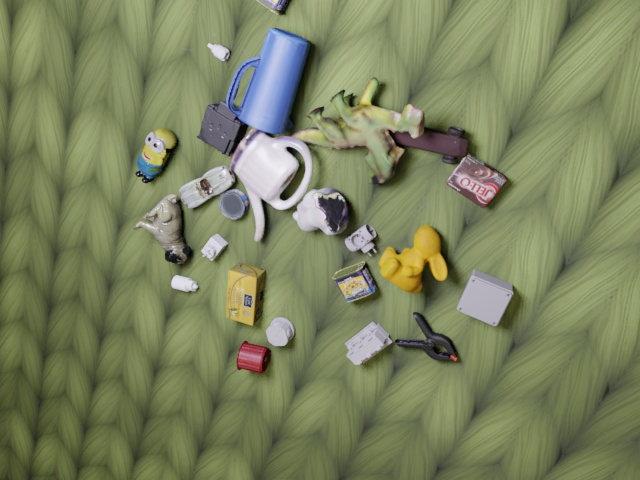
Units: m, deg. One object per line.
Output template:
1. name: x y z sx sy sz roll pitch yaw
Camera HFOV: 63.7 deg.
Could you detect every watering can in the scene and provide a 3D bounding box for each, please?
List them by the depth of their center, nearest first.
1. watering can: -0.159 -0.160 1.414 0.225 0.106 0.341 42 123 4

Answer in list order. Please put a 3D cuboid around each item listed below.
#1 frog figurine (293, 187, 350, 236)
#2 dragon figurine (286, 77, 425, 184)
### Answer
1. frog figurine: 0.004 -0.070 1.399 0.137 0.124 0.158 46 155 -9
2. dragon figurine: 0.091 -0.241 1.276 0.405 0.124 0.242 -28 95 45
